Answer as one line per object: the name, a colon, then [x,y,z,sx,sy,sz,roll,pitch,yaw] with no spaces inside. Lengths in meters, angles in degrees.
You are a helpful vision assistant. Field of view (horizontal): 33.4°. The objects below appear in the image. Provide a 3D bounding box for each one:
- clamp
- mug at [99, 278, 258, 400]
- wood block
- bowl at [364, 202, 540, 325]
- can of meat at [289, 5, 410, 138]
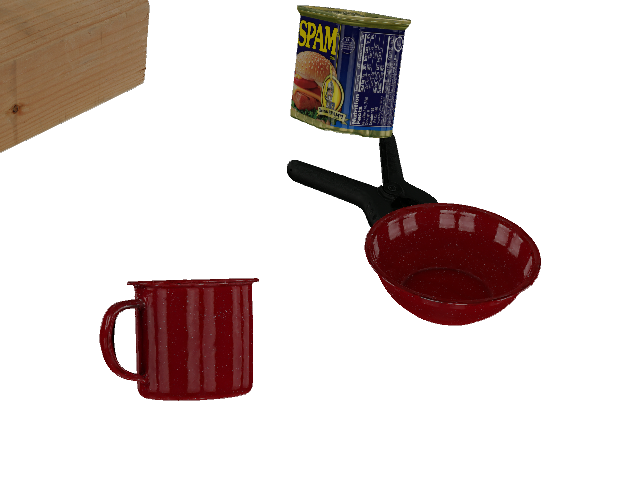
clamp: [0.069,-0.049,1.265,0.164,0.036,0.210,-16,52,-29]
mug: [-0.098,0.068,0.745,0.117,0.081,0.093,0,-2,-38]
wood block: [-0.251,-0.154,0.912,0.090,0.091,0.205,31,42,22]
bowl: [0.120,0.030,0.991,0.162,0.055,0.162,2,35,-1]
can of meat: [0.018,-0.125,0.781,0.057,0.084,0.102,-1,16,-25]
